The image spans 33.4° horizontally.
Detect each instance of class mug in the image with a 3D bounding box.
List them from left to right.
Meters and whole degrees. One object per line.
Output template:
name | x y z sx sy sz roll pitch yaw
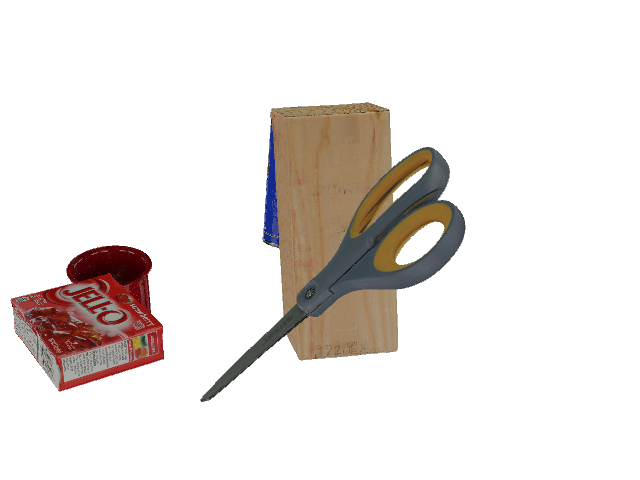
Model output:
mug | -0.242 0.059 1.201 0.117 0.081 0.093 23 37 35

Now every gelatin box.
gelatin box | -0.155 0.057 0.705 0.073 0.030 0.089 -15 30 -29

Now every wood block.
wood block | 0.012 -0.011 0.925 0.090 0.206 0.091 -5 12 -8

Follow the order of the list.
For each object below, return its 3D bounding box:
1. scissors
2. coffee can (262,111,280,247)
scissors | 0.010 0.034 0.595 0.016 0.202 0.096 37 3 -31
coffee can | -0.007 -0.066 1.148 0.103 0.140 0.103 4 12 -1
